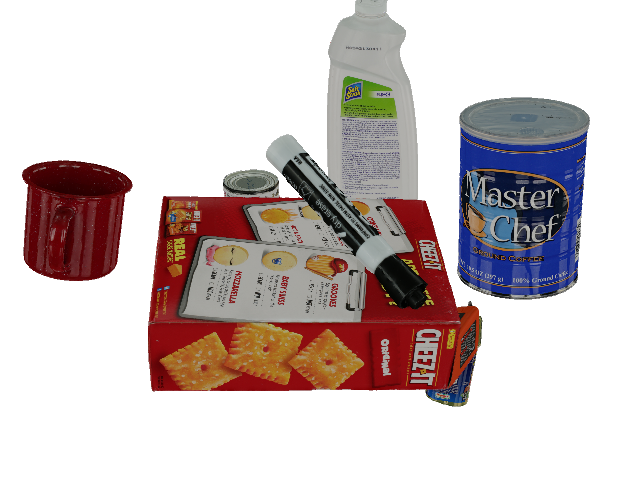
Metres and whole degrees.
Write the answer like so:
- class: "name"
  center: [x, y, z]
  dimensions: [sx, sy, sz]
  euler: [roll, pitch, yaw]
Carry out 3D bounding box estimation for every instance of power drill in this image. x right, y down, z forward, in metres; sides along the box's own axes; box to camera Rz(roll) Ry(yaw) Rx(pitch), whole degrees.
- class: "power drill"
  center: [0.059, 0.099, 1.110]
  dimensions: [0.188, 0.057, 0.184]
  euler: [11, 28, 25]

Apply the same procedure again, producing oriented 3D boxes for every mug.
- class: "mug"
  center: [-0.214, -0.012, 0.918]
  dimensions: [0.093, 0.081, 0.117]
  euler: [8, 21, -6]

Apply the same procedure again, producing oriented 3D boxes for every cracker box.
- class: "cracker box"
  center: [-0.017, 0.038, 0.800]
  dimensions: [0.213, 0.072, 0.164]
  euler: [1, 34, -5]

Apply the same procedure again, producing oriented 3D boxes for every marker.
- class: "marker"
  center: [0.014, -0.010, 0.560]
  dimensions: [0.121, 0.020, 0.020]
  euler: [49, 24, 23]

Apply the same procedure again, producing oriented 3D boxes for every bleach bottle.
- class: "bleach bottle"
  center: [0.058, -0.130, 1.093]
  dimensions: [0.102, 0.251, 0.068]
  euler: [0, 30, 0]

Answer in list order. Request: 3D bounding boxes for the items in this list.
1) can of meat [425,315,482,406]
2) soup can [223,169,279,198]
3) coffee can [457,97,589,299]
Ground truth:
- class: "can of meat"
  center: [0.161, 0.142, 1.299]
  dimensions: [0.057, 0.084, 0.102]
  euler: [10, 22, 6]
- class: "soup can"
  center: [-0.082, -0.026, 1.273]
  dimensions: [0.068, 0.102, 0.068]
  euler: [0, 27, 0]
- class: "coffee can"
  center: [0.165, -0.036, 0.882]
  dimensions: [0.103, 0.140, 0.103]
  euler: [-2, 24, 1]
